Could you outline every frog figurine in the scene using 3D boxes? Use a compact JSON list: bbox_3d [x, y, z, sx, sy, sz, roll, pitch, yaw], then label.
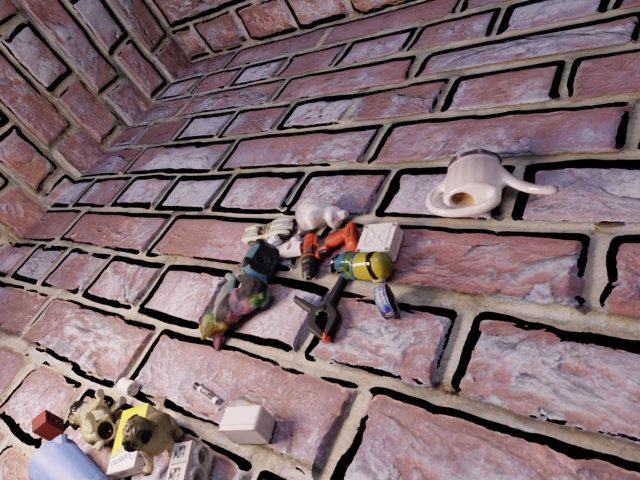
[{"bbox_3d":[0.005,-0.083,1.643,0.158,0.122,0.139,-15,7,36],"label":"frog figurine"}]

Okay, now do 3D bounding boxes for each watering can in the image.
[{"bbox_3d":[0.457,-0.156,1.397,0.346,0.230,0.102,-10,-48,30],"label":"watering can"}]
